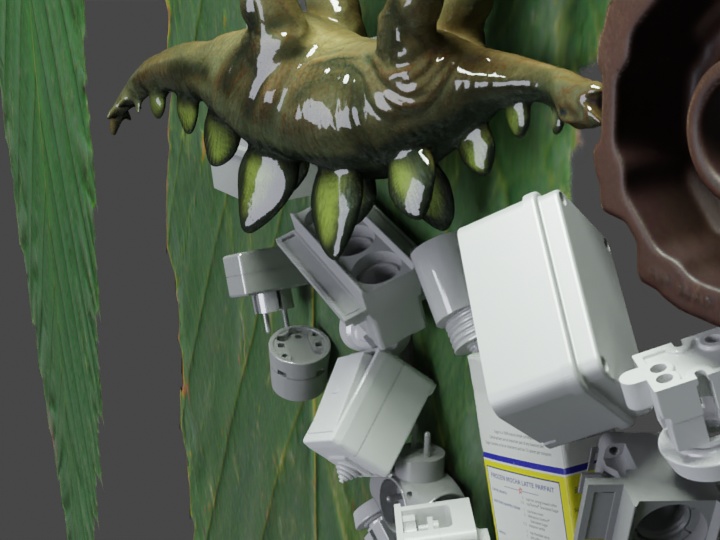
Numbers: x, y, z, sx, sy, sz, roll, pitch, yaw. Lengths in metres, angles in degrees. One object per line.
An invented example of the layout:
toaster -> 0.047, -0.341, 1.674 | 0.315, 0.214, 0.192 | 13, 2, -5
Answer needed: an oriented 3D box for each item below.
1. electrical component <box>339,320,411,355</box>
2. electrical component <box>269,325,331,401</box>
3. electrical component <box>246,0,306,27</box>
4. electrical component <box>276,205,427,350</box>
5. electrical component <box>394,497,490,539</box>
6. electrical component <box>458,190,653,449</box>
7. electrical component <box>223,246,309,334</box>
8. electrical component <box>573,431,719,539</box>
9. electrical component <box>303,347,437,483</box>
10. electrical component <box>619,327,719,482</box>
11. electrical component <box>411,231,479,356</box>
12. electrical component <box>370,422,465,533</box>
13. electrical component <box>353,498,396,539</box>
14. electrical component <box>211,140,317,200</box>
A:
electrical component -> 0.012, 0.046, 0.828 | 0.046, 0.040, 0.040 | 11, 109, 57
electrical component -> -0.054, 0.084, 0.965 | 0.055, 0.055, 0.047 | 50, 146, 46
electrical component -> -0.052, -0.195, 0.841 | 0.096, 0.061, 0.061 | -1, 98, 65
electrical component -> 0.000, 0.000, 0.797 | 0.121, 0.079, 0.063 | 47, 160, 49
electrical component -> 0.067, 0.258, 0.710 | 0.105, 0.060, 0.186 | -93, -5, -73
electrical component -> 0.100, 0.025, 0.551 | 0.057, 0.078, 0.113 | -24, 55, 25
electrical component -> -0.081, 0.019, 0.980 | 0.047, 0.066, 0.076 | -8, 92, 65
electrical component -> 0.146, 0.113, 0.539 | 0.063, 0.081, 0.042 | -99, 12, -61
electrical component -> 0.001, 0.110, 0.796 | 0.096, 0.061, 0.062 | -61, 16, -21
electrical component -> 0.160, 0.064, 0.503 | 0.048, 0.066, 0.055 | -97, -13, -68
electrical component -> 0.067, 0.020, 0.697 | 0.043, 0.043, 0.081 | -52, 53, 58
electrical component -> 0.044, 0.153, 0.797 | 0.077, 0.044, 0.079 | 26, 119, 59
electrical component -> 0.026, 0.209, 0.856 | 0.055, 0.048, 0.066 | 60, 149, 21
electrical component -> -0.078, -0.097, 0.914 | 0.113, 0.078, 0.057 | 26, 125, 60
